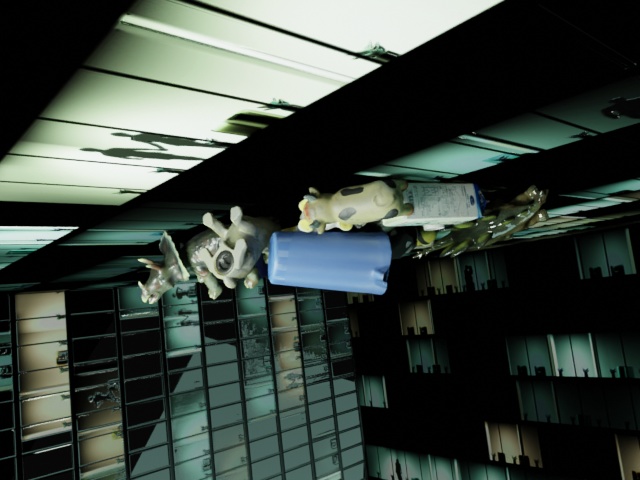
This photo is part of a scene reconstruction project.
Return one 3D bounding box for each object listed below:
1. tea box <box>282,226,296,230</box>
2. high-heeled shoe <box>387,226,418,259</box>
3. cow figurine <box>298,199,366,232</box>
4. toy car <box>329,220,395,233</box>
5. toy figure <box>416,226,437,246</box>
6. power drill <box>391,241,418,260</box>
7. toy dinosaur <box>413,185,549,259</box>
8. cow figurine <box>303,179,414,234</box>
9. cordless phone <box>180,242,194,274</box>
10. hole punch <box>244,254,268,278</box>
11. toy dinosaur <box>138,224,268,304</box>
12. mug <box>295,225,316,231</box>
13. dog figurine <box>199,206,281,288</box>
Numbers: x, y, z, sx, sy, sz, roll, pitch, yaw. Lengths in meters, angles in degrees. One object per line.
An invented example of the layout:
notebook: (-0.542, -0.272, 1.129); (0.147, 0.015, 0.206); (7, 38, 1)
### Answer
tea box: (-0.015, -0.002, 1.464); (0.098, 0.068, 0.169); (-13, 171, 41)
high-heeled shoe: (0.200, -0.021, 1.257); (0.249, 0.086, 0.145); (-46, 172, -46)
cow figurine: (0.040, -0.051, 1.095); (0.167, 0.068, 0.098); (-3, 179, 2)
toy car: (0.077, -0.038, 1.211); (0.202, 0.073, 0.056); (-11, 171, 36)
toy figure: (0.253, -0.014, 1.578); (0.180, 0.082, 0.089); (-6, 176, 15)
power drill: (0.139, 0.065, 1.481); (0.232, 0.086, 0.207); (-12, 163, -18)
toy dinosaur: (0.378, -0.027, 1.289); (0.198, 0.105, 0.471); (-19, 170, -19)
cow figurine: (0.056, -0.061, 0.969); (0.195, 0.085, 0.127); (-8, 179, 30)
cordless phone: (-0.280, 0.036, 1.489); (0.184, 0.088, 0.146); (-12, 171, 15)
hole punch: (-0.182, 0.054, 1.547); (0.092, 0.142, 0.116); (-5, -173, -1)
toy dinosaur: (-0.231, 0.026, 1.263); (0.405, 0.131, 0.192); (-23, 133, 6)
mug: (-0.003, -0.004, 1.337); (0.081, 0.109, 0.107); (-15, -176, 23)
dog figurine: (-0.145, 0.021, 1.133); (0.121, 0.172, 0.190); (2, 171, 32)
